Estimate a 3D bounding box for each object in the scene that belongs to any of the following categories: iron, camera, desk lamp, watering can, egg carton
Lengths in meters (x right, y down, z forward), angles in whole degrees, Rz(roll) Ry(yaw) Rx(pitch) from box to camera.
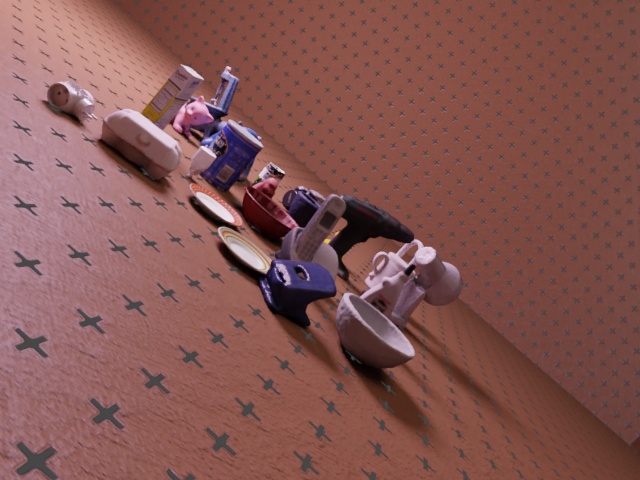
[{"bbox_3d":[-0.220,-0.252,1.589,0.118,0.141,0.259,42,10,10],"label":"iron"},{"bbox_3d":[-0.053,-0.118,1.747,0.137,0.100,0.142,29,14,-49],"label":"camera"},{"bbox_3d":[0.254,0.124,1.497,0.204,0.213,0.117,30,14,-46],"label":"desk lamp"},{"bbox_3d":[0.233,0.083,1.660,0.174,0.194,0.100,30,14,-46],"label":"watering can"},{"bbox_3d":[-0.328,-0.180,1.062,0.151,0.069,0.107,38,10,-16],"label":"egg carton"}]

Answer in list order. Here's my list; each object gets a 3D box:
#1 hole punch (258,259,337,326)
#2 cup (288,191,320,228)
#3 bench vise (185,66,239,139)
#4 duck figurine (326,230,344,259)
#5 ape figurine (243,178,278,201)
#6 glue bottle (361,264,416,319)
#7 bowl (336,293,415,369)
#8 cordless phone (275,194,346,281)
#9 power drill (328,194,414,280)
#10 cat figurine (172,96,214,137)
[{"bbox_3d":[-0.038,0.075,0.961,0.101,0.091,0.108,35,11,-31],"label":"hole punch"},{"bbox_3d":[-0.048,-0.074,1.587,0.091,0.095,0.118,41,9,4],"label":"cup"},{"bbox_3d":[-0.289,-0.385,1.691,0.207,0.219,0.121,39,9,-6],"label":"bench vise"},{"bbox_3d":[0.054,0.008,1.635,0.077,0.086,0.104,39,10,-6],"label":"duck figurine"},{"bbox_3d":[-0.141,-0.116,1.424,0.078,0.092,0.076,34,11,-32],"label":"ape figurine"},{"bbox_3d":[0.144,0.116,1.232,0.078,0.173,0.037,39,10,-10],"label":"glue bottle"},{"bbox_3d":[0.086,0.176,1.030,0.168,0.074,0.167,39,10,-8],"label":"bowl"},{"bbox_3d":[0.011,0.004,1.188,0.148,0.185,0.094,31,13,-43],"label":"cordless phone"},{"bbox_3d":[0.102,-0.003,1.501,0.230,0.208,0.075,38,10,-12],"label":"power drill"},{"bbox_3d":[-0.359,-0.353,1.580,0.127,0.117,0.067,44,10,22],"label":"cat figurine"}]
